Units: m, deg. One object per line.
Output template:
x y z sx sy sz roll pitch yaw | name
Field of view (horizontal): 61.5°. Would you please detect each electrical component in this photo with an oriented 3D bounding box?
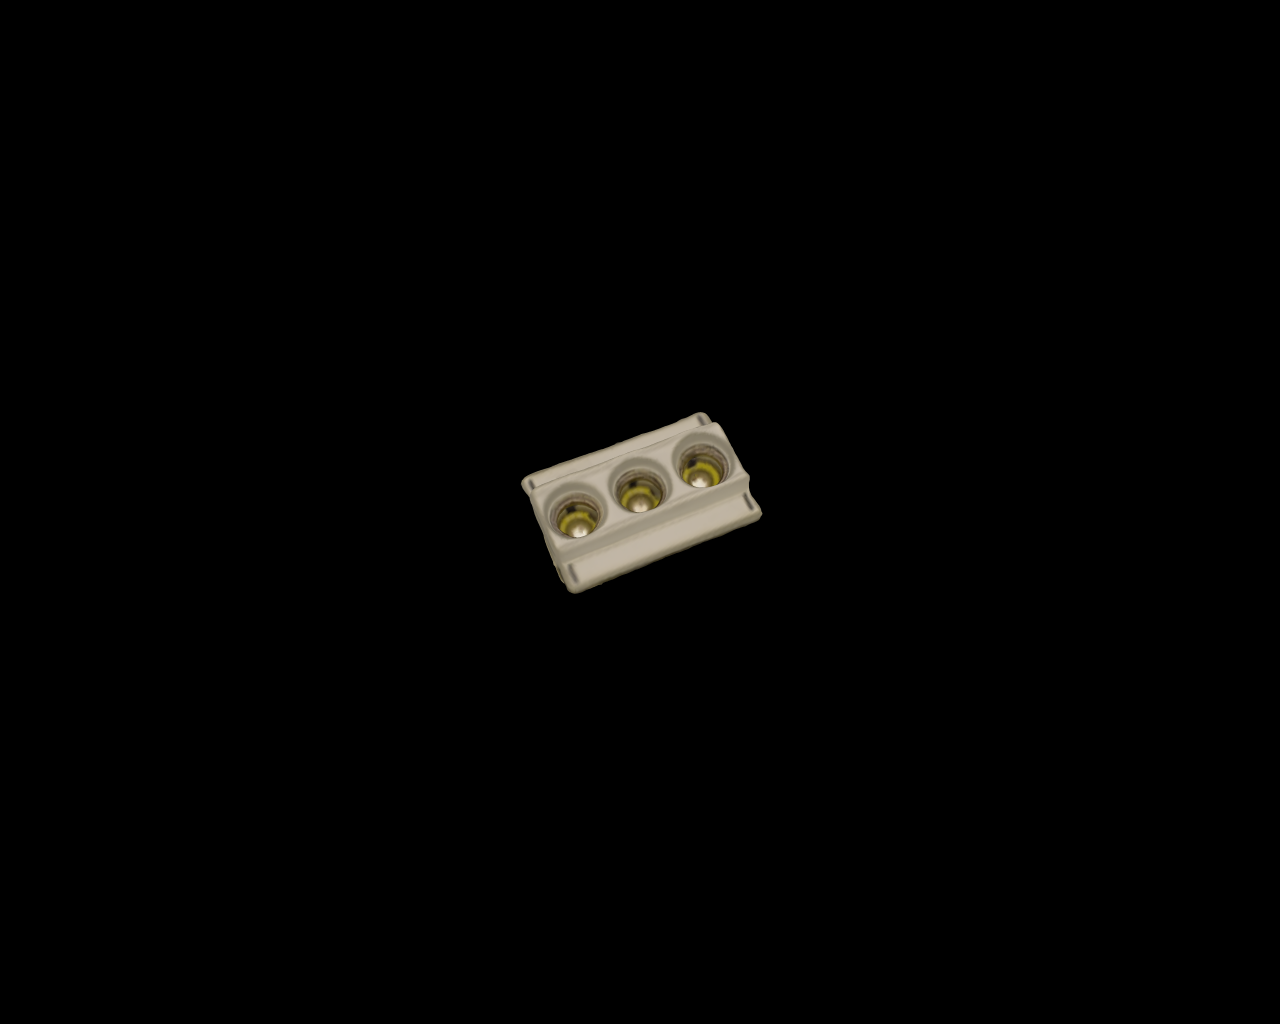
0.001 -0.003 0.650 0.121 0.079 0.063 -22 -25 -10 | electrical component
